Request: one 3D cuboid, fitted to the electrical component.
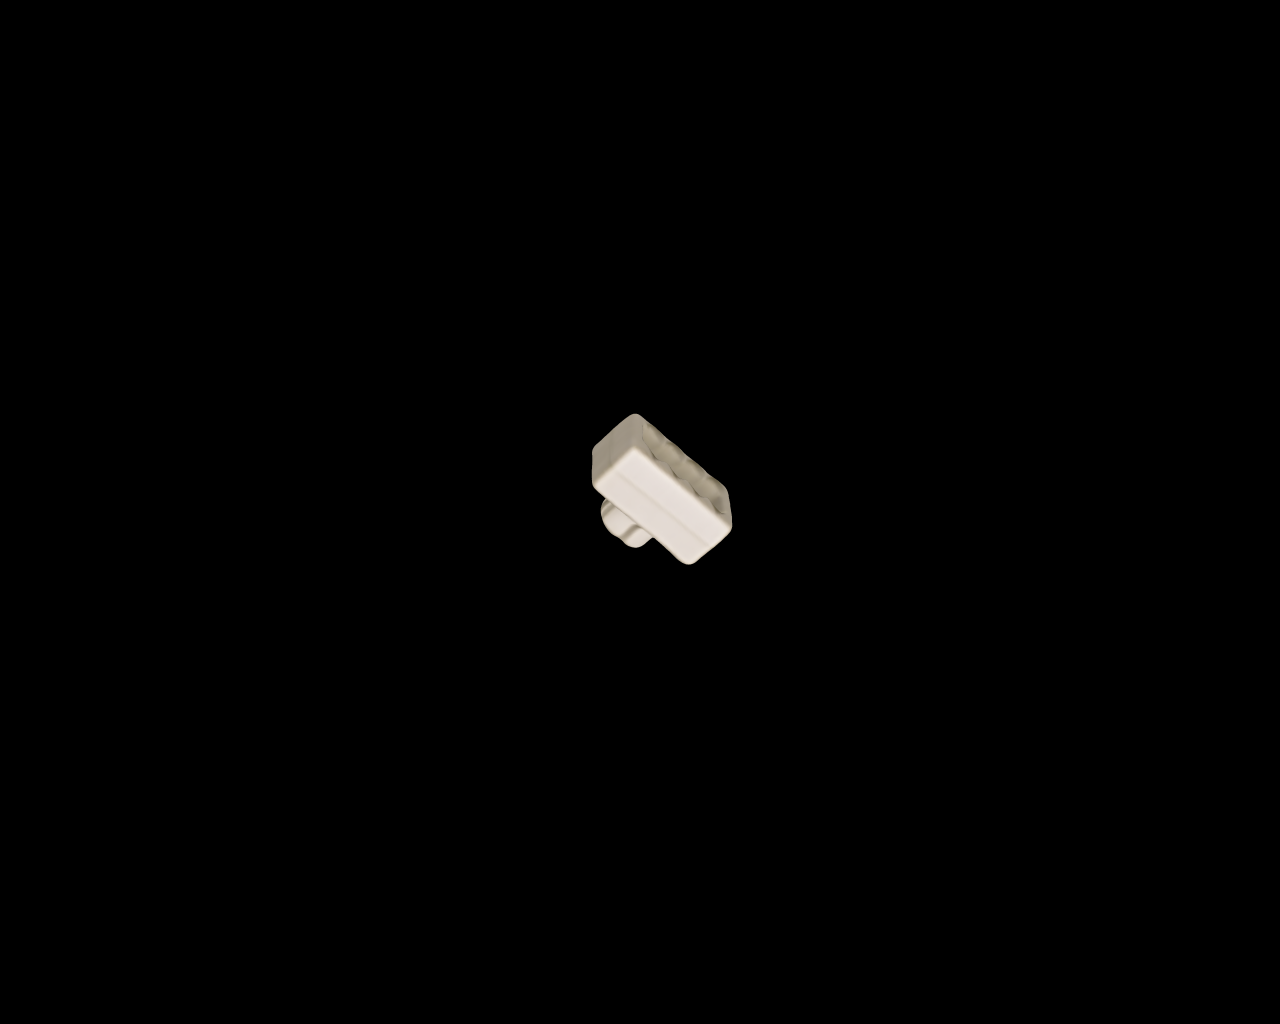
[{"bbox_3d":[0.001,-0.003,0.650,0.083,0.075,0.047,39,24,-22],"label":"electrical component"}]
